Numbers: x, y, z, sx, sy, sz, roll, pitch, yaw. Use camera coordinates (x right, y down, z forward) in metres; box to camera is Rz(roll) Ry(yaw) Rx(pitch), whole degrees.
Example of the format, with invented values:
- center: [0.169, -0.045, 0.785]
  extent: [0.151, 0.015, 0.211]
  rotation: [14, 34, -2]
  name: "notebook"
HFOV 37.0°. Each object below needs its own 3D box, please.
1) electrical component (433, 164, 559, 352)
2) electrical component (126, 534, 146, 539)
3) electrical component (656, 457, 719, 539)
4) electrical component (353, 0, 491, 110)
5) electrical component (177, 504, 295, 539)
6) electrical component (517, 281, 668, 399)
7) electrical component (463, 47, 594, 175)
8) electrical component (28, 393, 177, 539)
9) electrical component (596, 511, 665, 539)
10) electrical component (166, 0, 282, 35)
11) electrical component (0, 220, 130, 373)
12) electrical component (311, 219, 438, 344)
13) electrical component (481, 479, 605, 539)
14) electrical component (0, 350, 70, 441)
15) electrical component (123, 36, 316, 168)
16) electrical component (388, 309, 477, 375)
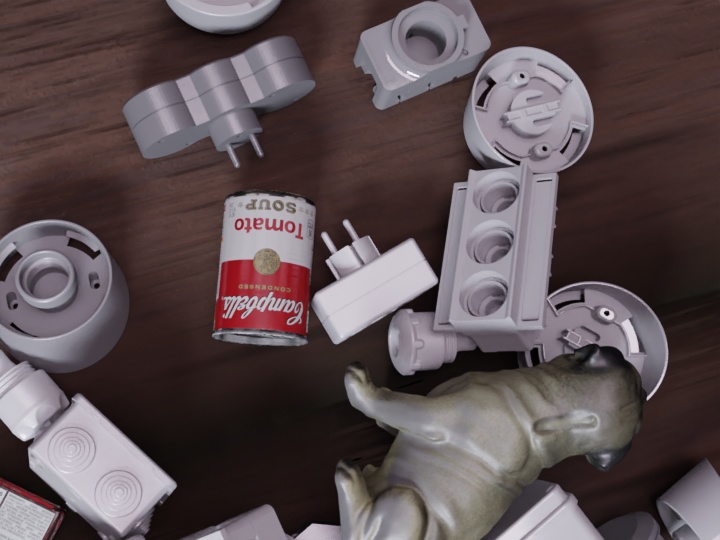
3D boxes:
- center: [0.103, -0.006, 0.773]
  extent: [0.079, 0.063, 0.121]
  rotation: [-4, 60, 27]
  name: "electrical component"
- center: [-0.169, 0.232, 0.692]
  extent: [0.138, 0.052, 0.073]
  rotation: [-39, 78, 33]
  name: "electrical component"
- center: [0.260, 0.186, 0.765]
  extent: [0.064, 0.099, 0.099]
  rotation: [-33, 86, -5]
  name: "electrical component"
- center: [0.047, -0.167, 0.815]
  extent: [0.089, 0.055, 0.050]
  rotation: [-25, 85, -10]
  name: "electrical component"
- center: [-0.068, 0.258, 0.700]
  extent: [0.060, 0.105, 0.186]
  rotation: [-17, 80, -55]
  name: "electrical component"
- center: [0.167, 0.059, 0.789]
  extent: [0.099, 0.064, 0.099]
  rotation: [1, 81, -7]
  name: "electrical component"
- center: [0.126, -0.115, 0.812]
  extent: [0.099, 0.064, 0.099]
  rotation: [1, 81, -7]
  name: "electrical component"
- center: [-0.175, 0.137, 0.718]
  extent: [0.100, 0.099, 0.048]
  rotation: [43, 66, 1]
  name: "electrical component"
- center: [0.186, 0.213, 0.759]
  extent: [0.080, 0.080, 0.051]
  rotation: [-39, 93, -11]
  name: "electrical component"
- center: [-0.102, -0.229, 0.805]
  extent: [0.108, 0.060, 0.108]
  rotation: [1, 81, -7]
  name: "electrical component"
- center: [-0.216, 0.017, 0.761]
  extent: [0.099, 0.064, 0.099]
  rotation: [1, 68, -3]
  name: "electrical component"
- center: [0.000, 0.000, 0.787]
  extent: [0.083, 0.047, 0.075]
  rotation: [-30, 86, -11]
  name: "electrical component"
- center: [0.107, 0.202, 0.751]
  extent: [0.113, 0.078, 0.057]
  rotation: [-38, 90, -11]
  name: "electrical component"
- center: [-0.236, 0.084, 0.746]
  extent: [0.043, 0.043, 0.062]
  rotation: [-42, 87, -11]
  name: "electrical component"
- center: [-0.096, -0.111, 0.790]
  extent: [0.138, 0.052, 0.073]
  rotation: [-24, 85, -10]
  name: "electrical component"
- center: [0.054, 0.052, 0.787]
  extent: [0.062, 0.048, 0.048]
  rotation: [-2, 81, -17]
  name: "electrical component"
